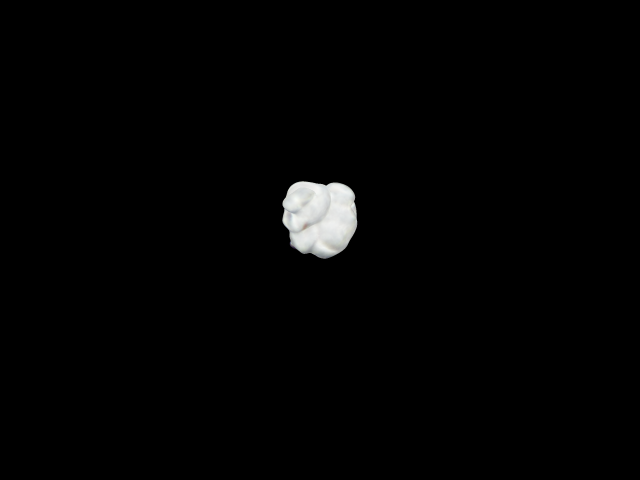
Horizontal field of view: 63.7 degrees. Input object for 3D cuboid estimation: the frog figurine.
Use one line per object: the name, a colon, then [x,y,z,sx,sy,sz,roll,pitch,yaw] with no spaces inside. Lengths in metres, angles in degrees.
frog figurine: [0.003,-0.043,0.850,0.138,0.124,0.157,-41,-14,-13]
